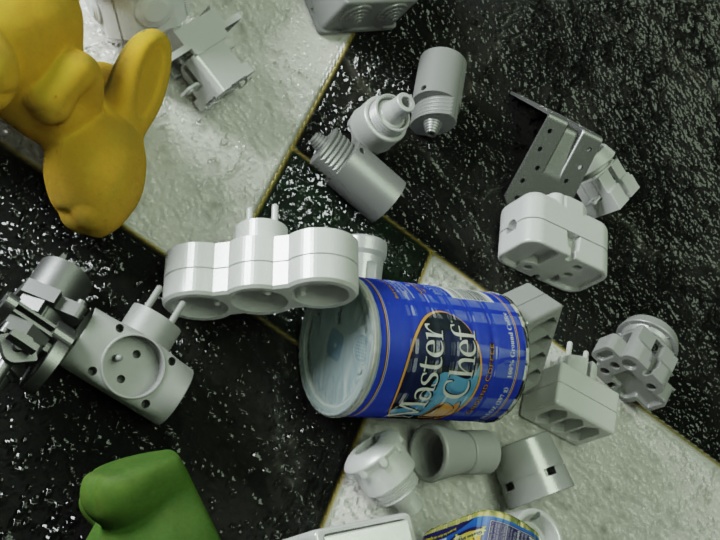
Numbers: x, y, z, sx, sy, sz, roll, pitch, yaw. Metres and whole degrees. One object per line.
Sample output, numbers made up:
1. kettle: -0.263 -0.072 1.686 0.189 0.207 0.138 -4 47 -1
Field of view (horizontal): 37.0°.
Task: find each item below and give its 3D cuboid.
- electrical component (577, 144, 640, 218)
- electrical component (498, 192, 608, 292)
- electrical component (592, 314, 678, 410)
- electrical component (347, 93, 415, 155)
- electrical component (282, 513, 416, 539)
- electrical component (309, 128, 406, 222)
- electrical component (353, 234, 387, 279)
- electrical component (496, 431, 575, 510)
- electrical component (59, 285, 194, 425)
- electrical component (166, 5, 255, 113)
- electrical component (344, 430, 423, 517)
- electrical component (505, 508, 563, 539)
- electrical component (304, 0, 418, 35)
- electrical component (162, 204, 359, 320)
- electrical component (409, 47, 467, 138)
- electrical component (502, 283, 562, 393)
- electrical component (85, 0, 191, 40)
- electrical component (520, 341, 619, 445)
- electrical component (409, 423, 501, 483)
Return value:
1. electrical component: 0.230 -0.086 1.029 0.066 0.048 0.055 -42 103 -39
2. electrical component: 0.173 -0.028 0.957 0.095 0.054 0.059 22 59 -25
3. electrical component: 0.250 0.078 0.962 0.078 0.058 0.057 44 55 -9
4. electrical component: 0.021 -0.125 0.892 0.043 0.062 0.043 14 63 -29
5. electrical component: 0.003 0.204 0.734 0.096 0.061 0.061 -2 71 -35
6. electrical component: -0.007 -0.081 0.865 0.081 0.043 0.043 40 53 -13
7. electrical component: 0.000 0.000 0.838 0.040 0.040 0.046 16 67 -28
8. electrical component: 0.135 0.158 0.850 0.055 0.055 0.047 -10 72 -37
9. electrical component: -0.144 0.048 0.707 0.077 0.044 0.079 35 71 -17
10. electrical component: -0.119 -0.160 0.826 0.063 0.042 0.081 52 52 -8
11. electrical component: 0.022 0.151 0.782 0.048 0.048 0.062 -42 102 -39
12. electrical component: 0.121 0.210 0.820 0.055 0.047 0.055 14 62 -29
13. electrical component: -0.006 -0.259 0.942 0.100 0.048 0.099 -14 78 -37
14. electrical component: -0.069 -0.012 0.747 0.052 0.138 0.073 59 28 -62
15. electrical component: 0.068 -0.152 0.948 0.043 0.043 0.081 25 57 -23
16. electrical component: 0.113 0.050 0.876 0.047 0.083 0.076 -21 44 -39
17. electrical component: -0.165 -0.210 0.788 0.080 0.051 0.080 -3 45 3
18. electrical component: 0.180 0.097 0.911 0.066 0.047 0.076 29 56 -21
19. electrical component: 0.076 0.140 0.826 0.065 0.044 0.044 7 66 -38
